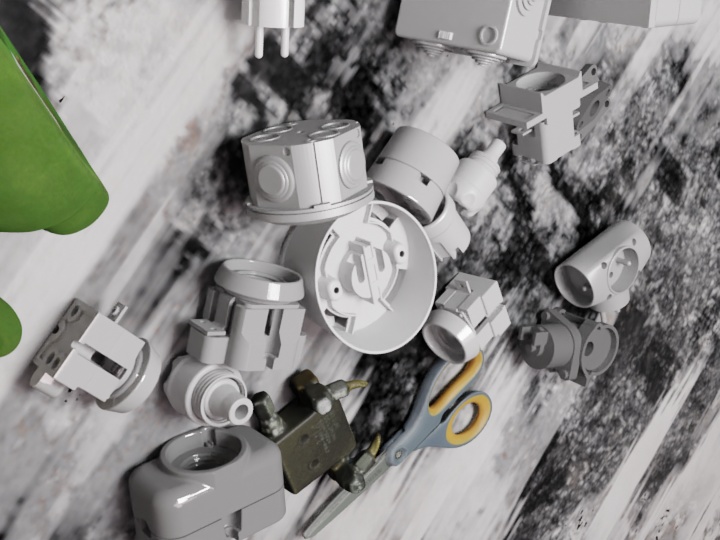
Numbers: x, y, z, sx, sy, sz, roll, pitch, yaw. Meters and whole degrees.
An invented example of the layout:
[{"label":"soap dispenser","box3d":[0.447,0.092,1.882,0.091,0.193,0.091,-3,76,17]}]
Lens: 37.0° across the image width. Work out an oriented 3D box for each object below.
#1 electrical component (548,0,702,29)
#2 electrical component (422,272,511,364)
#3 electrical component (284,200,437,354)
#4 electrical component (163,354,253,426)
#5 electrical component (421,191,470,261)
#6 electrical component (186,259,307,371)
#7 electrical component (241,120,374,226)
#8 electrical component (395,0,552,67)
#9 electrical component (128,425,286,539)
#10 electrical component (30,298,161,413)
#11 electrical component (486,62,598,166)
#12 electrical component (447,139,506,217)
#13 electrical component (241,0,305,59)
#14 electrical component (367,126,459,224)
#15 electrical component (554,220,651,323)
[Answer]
[{"label":"electrical component","box3d":[0.157,-0.216,0.722,0.062,0.150,0.089,-14,114,-36]},{"label":"electrical component","box3d":[0.080,0.039,0.822,0.055,0.048,0.066,-45,130,-30]},{"label":"electrical component","box3d":[0.000,0.000,0.724,0.099,0.064,0.099,-16,115,-37]},{"label":"electrical component","box3d":[-0.091,0.078,0.674,0.043,0.062,0.043,-16,115,-37]},{"label":"electrical component","box3d":[0.055,-0.033,0.778,0.040,0.040,0.046,-54,137,-12]},{"label":"electrical component","box3d":[-0.067,0.027,0.681,0.078,0.058,0.057,2,107,-41]},{"label":"electrical component","box3d":[-0.033,-0.061,0.664,0.080,0.080,0.051,-21,113,-34]},{"label":"electrical component","box3d":[0.076,-0.185,0.700,0.048,0.100,0.099,-3,108,-54]},{"label":"electrical component","box3d":[-0.098,0.142,0.697,0.095,0.054,0.059,-20,118,-35]},{"label":"electrical component","box3d":[-0.150,0.052,0.626,0.055,0.048,0.066,40,78,-35]},{"label":"electrical component","box3d":[0.140,-0.118,0.819,0.081,0.042,0.063,-31,125,-29]},{"label":"electrical component","box3d":[0.087,-0.071,0.795,0.061,0.035,0.035,-53,132,-16]},{"label":"electrical component","box3d":[-0.051,-0.163,0.632,0.083,0.047,0.075,-11,113,-38]},{"label":"electrical component","box3d":[0.036,-0.066,0.739,0.055,0.055,0.047,40,74,-42]},{"label":"electrical component","box3d":[0.212,0.009,0.925,0.077,0.044,0.079,-34,125,-27]}]
